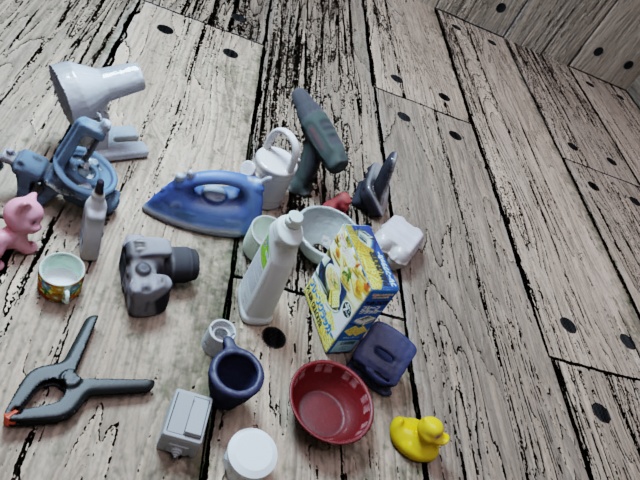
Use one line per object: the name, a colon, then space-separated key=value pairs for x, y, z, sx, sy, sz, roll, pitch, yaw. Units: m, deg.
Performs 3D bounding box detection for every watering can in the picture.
watering can: x=-0.106 y=-0.165 z=1.301 sx=0.101 sy=0.194 sz=0.173 roll=32 pitch=41 yaw=3

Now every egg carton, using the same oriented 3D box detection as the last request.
egg carton: x=0.187 y=0.004 z=1.398 sx=0.107 sy=0.069 sz=0.150 roll=36 pitch=41 yaw=7

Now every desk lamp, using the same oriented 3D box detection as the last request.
desk lamp: x=-0.454 y=-0.274 z=1.191 sx=0.204 sy=0.213 sz=0.117 roll=-15 pitch=58 yaw=-39

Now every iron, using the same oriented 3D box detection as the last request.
iron: x=-0.229 y=-0.096 z=1.201 sx=0.259 sy=0.141 sz=0.118 roll=5 pitch=47 yaw=-26

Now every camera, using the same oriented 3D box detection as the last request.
camera: x=-0.288 y=0.053 z=1.049 sx=0.137 sy=0.100 sz=0.143 roll=0 pitch=49 yaw=-30

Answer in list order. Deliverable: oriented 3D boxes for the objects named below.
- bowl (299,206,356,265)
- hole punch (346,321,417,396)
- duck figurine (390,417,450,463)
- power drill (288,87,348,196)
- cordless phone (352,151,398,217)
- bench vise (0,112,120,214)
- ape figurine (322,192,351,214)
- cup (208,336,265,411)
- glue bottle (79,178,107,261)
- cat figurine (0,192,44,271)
bowl: x=0.012 y=0.005 z=1.292 sx=0.168 sy=0.074 sz=0.167 roll=16 pitch=43 yaw=-16
hole punch: x=0.122 y=0.231 z=1.119 sx=0.108 sy=0.091 sz=0.101 roll=34 pitch=41 yaw=5
duck figurine: x=0.185 y=0.350 z=1.042 sx=0.104 sy=0.086 sz=0.077 roll=31 pitch=41 yaw=1
power drill: x=-0.030 y=-0.222 z=1.390 sx=0.076 sy=0.208 sz=0.229 roll=-17 pitch=59 yaw=-40
cordless phone: x=0.164 y=-0.164 z=1.463 sx=0.094 sy=0.185 sz=0.147 roll=24 pitch=41 yaw=-7
bench vise: x=-0.465 y=-0.140 z=1.047 sx=0.208 sy=0.219 sz=0.121 roll=-2 pitch=50 yaw=-32
ape figurine: x=0.044 y=-0.077 z=1.378 sx=0.076 sy=0.092 sz=0.078 roll=43 pitch=43 yaw=14
cup: x=-0.153 y=0.230 z=0.957 sx=0.092 sy=0.095 sz=0.117 roll=0 pitch=49 yaw=-30
glue bottle: x=-0.402 y=-0.044 z=1.024 sx=0.037 sy=0.173 sz=0.078 roll=4 pitch=47 yaw=-27
cat figurine: x=-0.524 y=-0.024 z=0.976 sx=0.067 sy=0.117 sz=0.128 roll=37 pitch=41 yaw=8
